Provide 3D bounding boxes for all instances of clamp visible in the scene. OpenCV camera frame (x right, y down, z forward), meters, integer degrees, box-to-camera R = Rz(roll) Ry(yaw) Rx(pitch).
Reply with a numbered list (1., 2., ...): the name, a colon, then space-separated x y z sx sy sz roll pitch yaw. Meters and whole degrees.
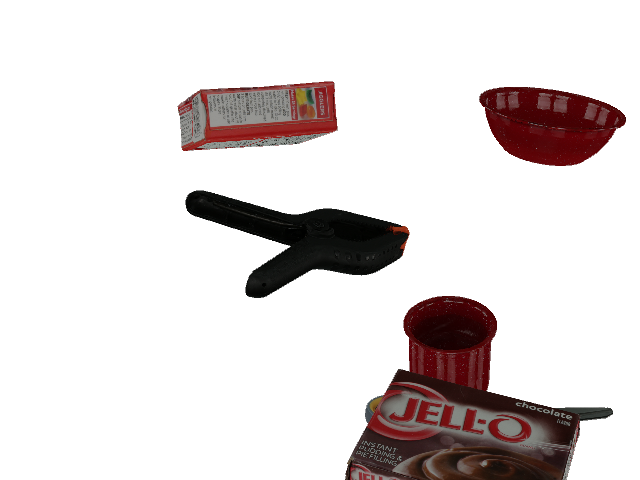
1. clamp: -0.007 0.006 0.980 0.209 0.036 0.165 4 29 -23

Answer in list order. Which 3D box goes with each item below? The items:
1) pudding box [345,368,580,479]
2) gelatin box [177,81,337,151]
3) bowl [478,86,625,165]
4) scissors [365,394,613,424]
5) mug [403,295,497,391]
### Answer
1. pudding box: 0.081 0.121 0.597 0.114 0.039 0.090 14 32 16
2. gelatin box: -0.037 -0.069 0.597 0.073 0.030 0.089 -6 3 -15
3. bowl: 0.253 -0.124 1.188 0.162 0.055 0.162 5 23 -2
4. scissors: 0.134 0.156 0.854 0.202 0.016 0.096 4 32 8
5. mug: 0.138 0.110 1.091 0.093 0.081 0.117 19 40 30
